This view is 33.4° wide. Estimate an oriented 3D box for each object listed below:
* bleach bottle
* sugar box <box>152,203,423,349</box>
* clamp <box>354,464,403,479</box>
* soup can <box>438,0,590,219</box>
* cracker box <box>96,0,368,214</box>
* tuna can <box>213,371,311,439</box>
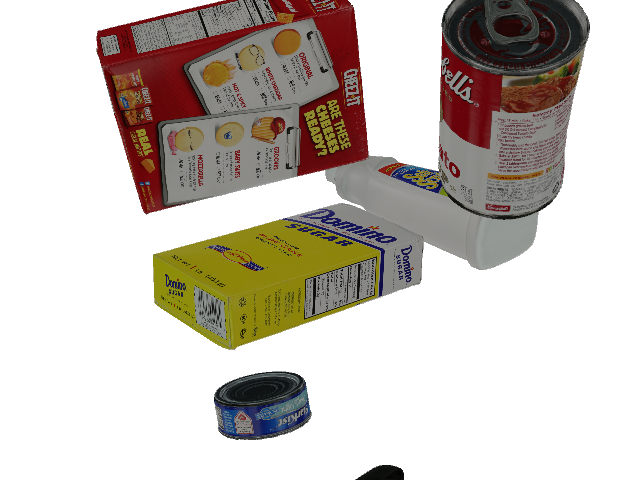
[{"bbox_3d":[0.097,-0.043,1.109,0.102,0.068,0.251,-18,28,-41],"label":"bleach bottle"},{"bbox_3d":[-0.020,0.020,0.760,0.175,0.048,0.093,-20,31,-36],"label":"sugar box"},{"bbox_3d":[-0.032,0.199,0.645,0.210,0.036,0.164,-4,27,3],"label":"clamp"},{"bbox_3d":[0.093,-0.068,0.532,0.068,0.068,0.102,0,-40,5],"label":"soup can"},{"bbox_3d":[-0.074,-0.127,0.939,0.213,0.164,0.072,-15,44,-7],"label":"cracker box"},{"bbox_3d":[-0.053,0.148,0.964,0.086,0.034,0.086,-8,12,2],"label":"tuna can"}]
